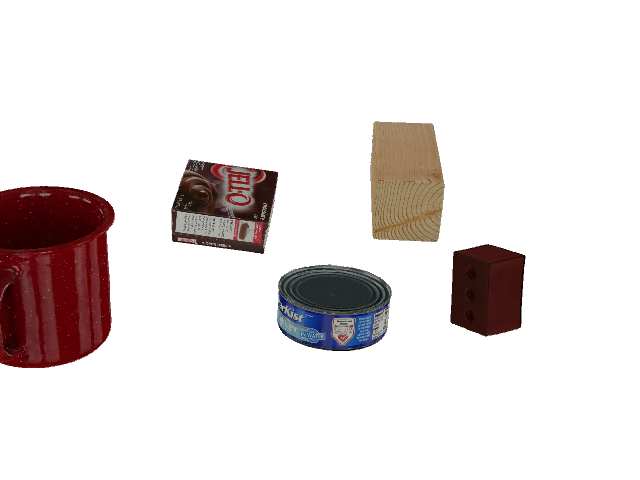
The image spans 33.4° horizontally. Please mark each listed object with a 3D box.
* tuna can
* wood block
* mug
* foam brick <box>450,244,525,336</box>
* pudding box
[{"bbox_3d":[0.010,0.050,0.807,0.086,0.034,0.086,4,22,-2],"label":"tuna can"},{"bbox_3d":[0.118,-0.086,1.494,0.091,0.090,0.206,3,28,0],"label":"wood block"},{"bbox_3d":[-0.169,0.028,0.626,0.093,0.081,0.117,5,26,6],"label":"mug"},{"bbox_3d":[0.166,0.049,1.061,0.051,0.078,0.053,-12,20,-36],"label":"foam brick"},{"bbox_3d":[-0.089,-0.034,1.011,0.090,0.039,0.113,7,31,-1],"label":"pudding box"}]
